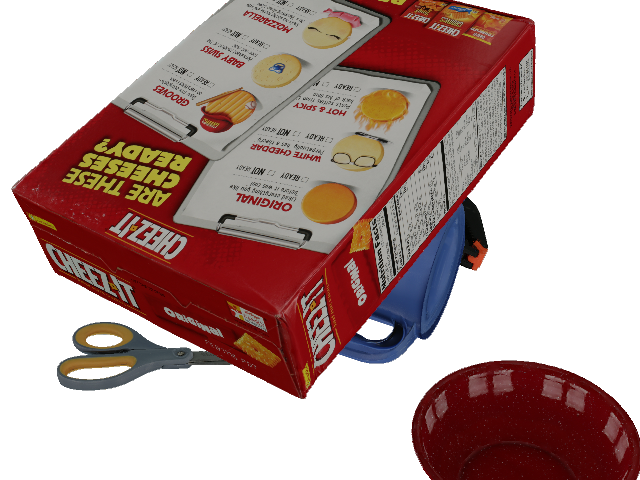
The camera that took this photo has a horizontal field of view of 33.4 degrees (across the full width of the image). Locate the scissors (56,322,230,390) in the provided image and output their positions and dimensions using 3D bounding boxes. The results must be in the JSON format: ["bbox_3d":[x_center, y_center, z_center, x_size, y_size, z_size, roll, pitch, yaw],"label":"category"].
[{"bbox_3d":[-0.137,0.096,0.964,0.201,0.016,0.096,-8,33,-17],"label":"scissors"}]

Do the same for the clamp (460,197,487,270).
[{"bbox_3d":[0.104,-0.045,1.196,0.164,0.210,0.036,-15,-37,-27],"label":"clamp"}]

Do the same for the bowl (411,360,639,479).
[{"bbox_3d":[0.146,0.159,0.773,0.162,0.055,0.162,-1,35,0],"label":"bowl"}]

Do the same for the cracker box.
[{"bbox_3d":[-0.015,-0.044,0.532,0.164,0.072,0.213,22,56,30],"label":"cracker box"}]

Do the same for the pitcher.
[{"bbox_3d":[0.004,0.004,0.984,0.243,0.145,0.149,16,21,17],"label":"pitcher"}]
